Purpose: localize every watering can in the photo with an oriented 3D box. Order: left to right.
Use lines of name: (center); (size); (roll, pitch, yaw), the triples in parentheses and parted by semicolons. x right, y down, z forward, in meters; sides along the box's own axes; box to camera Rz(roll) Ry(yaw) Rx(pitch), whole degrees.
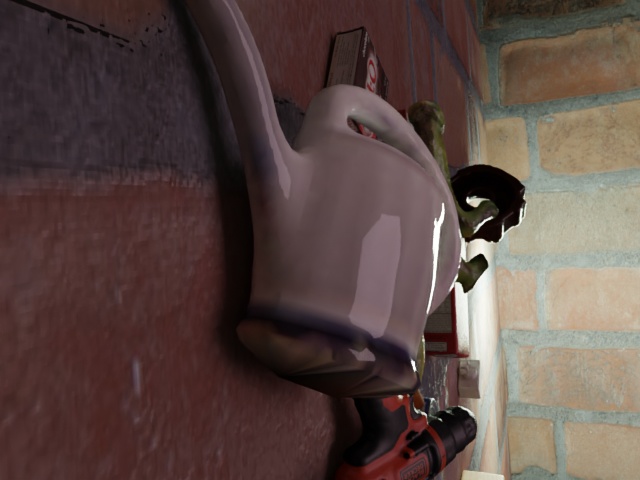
watering can: (0.001, -0.018, 0.355); (0.343, 0.103, 0.228); (32, 63, -40)

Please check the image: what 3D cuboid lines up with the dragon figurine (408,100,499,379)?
dragon figurine: (0.104, -0.006, 0.638); (0.239, 0.121, 0.418); (42, 57, -35)
